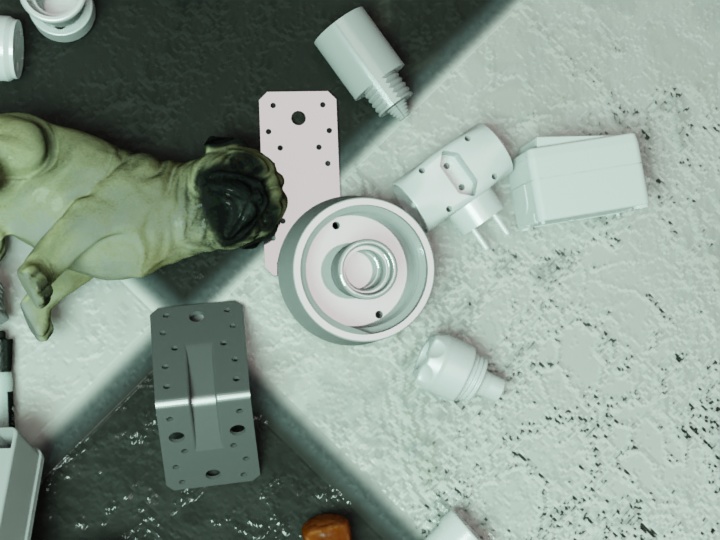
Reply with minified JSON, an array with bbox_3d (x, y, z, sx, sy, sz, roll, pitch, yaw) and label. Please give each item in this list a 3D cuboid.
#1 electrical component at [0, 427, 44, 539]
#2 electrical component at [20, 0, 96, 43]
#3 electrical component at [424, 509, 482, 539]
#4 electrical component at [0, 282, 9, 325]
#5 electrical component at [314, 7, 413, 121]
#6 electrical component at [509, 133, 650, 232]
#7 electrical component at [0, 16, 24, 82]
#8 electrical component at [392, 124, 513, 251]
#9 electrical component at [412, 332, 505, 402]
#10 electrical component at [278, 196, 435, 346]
[{"bbox_3d":[-0.265,0.158,0.673,0.109,0.056,0.108,-2,58,5],"label":"electrical component"},{"bbox_3d":[-0.207,-0.184,0.739,0.045,0.055,0.045,0,86,-7],"label":"electrical component"},{"bbox_3d":[0.062,0.198,0.756,0.046,0.040,0.040,-42,92,-2],"label":"electrical component"},{"bbox_3d":[-0.286,0.025,0.696,0.100,0.099,0.048,-30,78,-8],"label":"electrical component"},{"bbox_3d":[0.009,-0.142,0.768,0.043,0.043,0.081,-36,91,-8],"label":"electrical component"},{"bbox_3d":[0.161,-0.067,0.772,0.096,0.062,0.061,-9,88,-7],"label":"electrical component"},{"bbox_3d":[-0.262,-0.153,0.736,0.055,0.045,0.045,2,86,-7],"label":"electrical component"},{"bbox_3d":[0.077,-0.051,0.771,0.077,0.043,0.079,-35,91,-8],"label":"electrical component"},{"bbox_3d":[0.072,0.073,0.763,0.062,0.043,0.043,25,84,-6],"label":"electrical component"},{"bbox_3d":[0.000,0.000,0.745,0.108,0.060,0.108,0,89,-11],"label":"electrical component"}]
